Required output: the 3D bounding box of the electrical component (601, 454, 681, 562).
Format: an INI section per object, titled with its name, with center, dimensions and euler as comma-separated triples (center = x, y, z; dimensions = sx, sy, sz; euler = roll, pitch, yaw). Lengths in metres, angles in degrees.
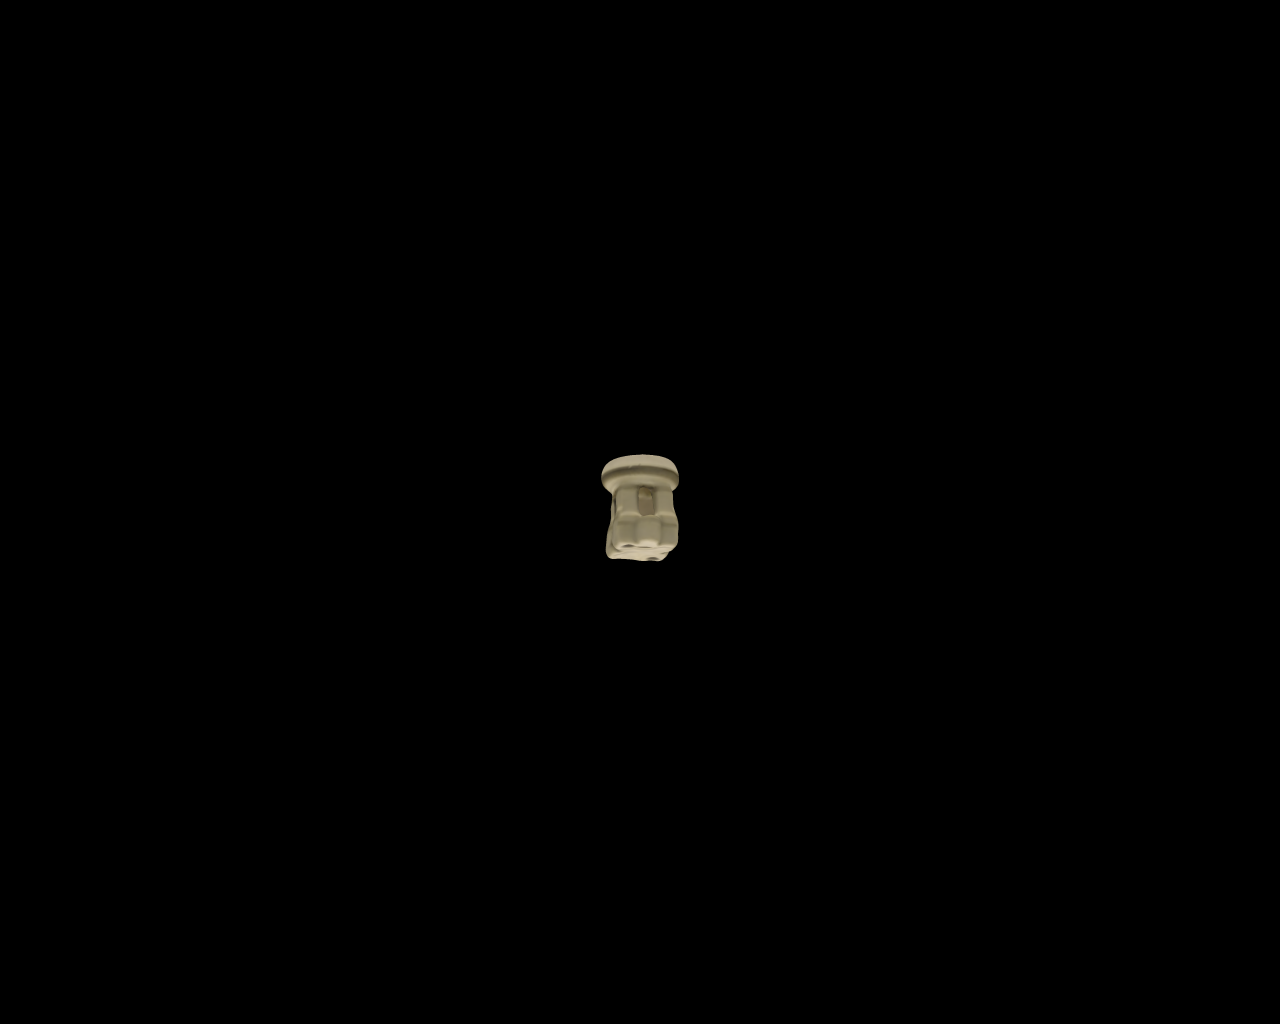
[electrical component]
center = 0.001, -0.003, 0.650
dimensions = 0.048, 0.055, 0.066
euler = 3, -16, -11
